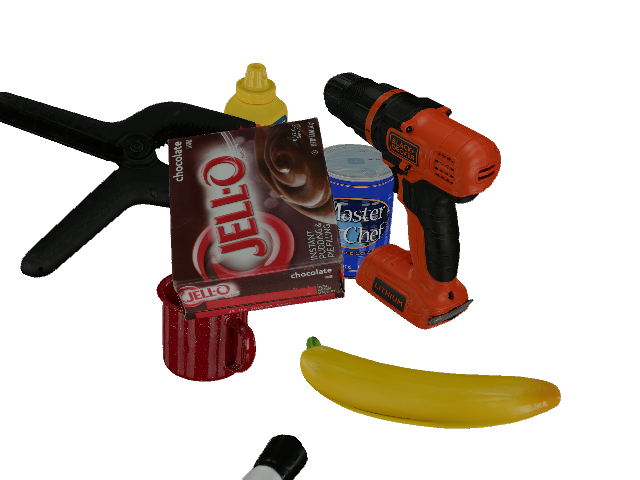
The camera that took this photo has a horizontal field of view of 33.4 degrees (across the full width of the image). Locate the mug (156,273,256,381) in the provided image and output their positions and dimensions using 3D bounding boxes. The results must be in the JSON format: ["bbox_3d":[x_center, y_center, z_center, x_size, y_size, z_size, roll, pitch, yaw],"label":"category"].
[{"bbox_3d":[-0.103,0.087,1.028,0.117,0.081,0.093,25,33,37],"label":"mug"}]

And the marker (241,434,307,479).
[{"bbox_3d":[-0.034,0.112,0.416,0.020,0.020,0.121,0,22,24],"label":"marker"}]

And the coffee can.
[{"bbox_3d":[0.040,-0.037,1.339,0.103,0.140,0.103,3,28,-2],"label":"coffee can"}]

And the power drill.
[{"bbox_3d":[0.067,-0.034,0.884,0.057,0.188,0.185,-24,40,-28],"label":"power drill"}]

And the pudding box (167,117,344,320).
[{"bbox_3d":[-0.038,-0.014,0.597,0.090,0.113,0.039,-8,-43,-1],"label":"pudding box"}]

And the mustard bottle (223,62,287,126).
[{"bbox_3d":[-0.071,-0.098,1.130,0.058,0.192,0.096,22,39,23],"label":"mustard bottle"}]

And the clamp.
[{"bbox_3d":[-0.143,-0.051,0.809,0.209,0.164,0.036,-5,-31,-14],"label":"clamp"}]

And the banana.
[{"bbox_3d":[0.060,0.098,0.733,0.198,0.037,0.069,10,35,28],"label":"banana"}]
